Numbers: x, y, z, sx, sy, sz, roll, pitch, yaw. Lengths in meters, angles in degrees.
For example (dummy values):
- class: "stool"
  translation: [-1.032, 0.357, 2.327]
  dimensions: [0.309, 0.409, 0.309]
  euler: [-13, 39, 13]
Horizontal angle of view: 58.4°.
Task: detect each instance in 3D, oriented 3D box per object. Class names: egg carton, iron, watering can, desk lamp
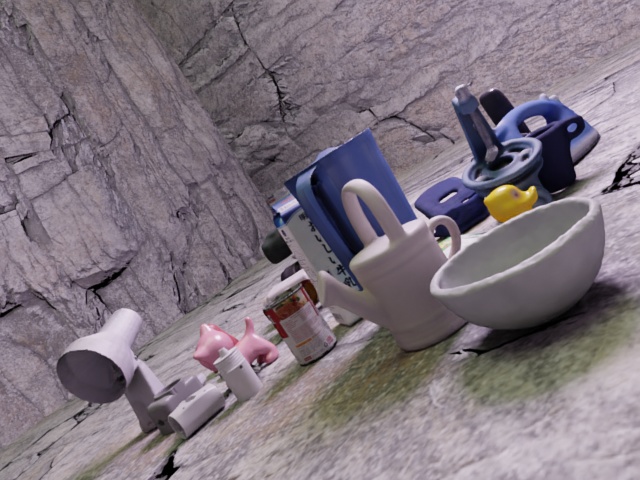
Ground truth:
- class: "egg carton"
  translation: [-0.053, 0.117, 1.247]
  dimensions: [0.150, 0.069, 0.107]
  euler: [-32, 5, 7]
- class: "iron"
  translation: [0.396, -0.192, 1.034]
  dimensions: [0.259, 0.141, 0.118]
  euler: [-35, 6, -26]
- class: "watering can"
  translation: [0.077, 0.022, 0.640]
  dimensions: [0.173, 0.194, 0.100]
  euler: [-36, 6, -34]
- class: "desk lamp"
  translation: [-0.340, 0.237, 1.034]
  dimensions: [0.117, 0.213, 0.203]
  euler: [-31, 6, 20]

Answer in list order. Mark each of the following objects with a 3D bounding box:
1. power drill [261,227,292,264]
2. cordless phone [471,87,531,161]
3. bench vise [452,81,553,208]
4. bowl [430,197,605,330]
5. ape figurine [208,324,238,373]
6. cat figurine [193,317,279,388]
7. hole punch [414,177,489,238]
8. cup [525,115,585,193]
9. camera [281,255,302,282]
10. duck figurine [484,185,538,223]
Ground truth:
- class: "power drill"
  translation: [0.010, 0.004, 1.143]
  dimensions: [0.229, 0.208, 0.075]
  euler: [-33, 5, 0]
- class: "cordless phone"
  translation: [0.361, -0.209, 1.165]
  dimensions: [0.094, 0.185, 0.147]
  euler: [-37, 7, -40]
- class: "bench vise"
  translation: [0.246, -0.125, 0.865]
  dimensions: [0.121, 0.220, 0.207]
  euler: [-34, 5, -9]
- class: "bowl"
  translation: [0.189, 0.033, 0.526]
  dimensions: [0.167, 0.075, 0.167]
  euler: [-32, 5, 4]
- class: "ape figurine"
  translation: [-0.204, 0.210, 1.151]
  dimensions: [0.076, 0.092, 0.077]
  euler: [-34, 5, -14]
- class: "cat figurine"
  translation: [-0.150, 0.181, 0.956]
  dimensions: [0.128, 0.118, 0.067]
  euler: [-36, 6, -31]
- class: "hole punch"
  translation: [0.242, -0.064, 1.042]
  dimensions: [0.109, 0.091, 0.101]
  euler: [-34, 5, -10]
- class: "cup"
  translation: [0.365, -0.129, 0.885]
  dimensions: [0.117, 0.095, 0.092]
  euler: [-31, 6, 19]
- class: "camera"
  translation: [-0.029, 0.064, 1.436]
  dimensions: [0.136, 0.101, 0.143]
  euler: [-30, 6, 25]
- class: "duck figurine"
  translation: [0.238, -0.025, 0.718]
  dimensions: [0.104, 0.086, 0.077]
  euler: [-31, 5, 15]
